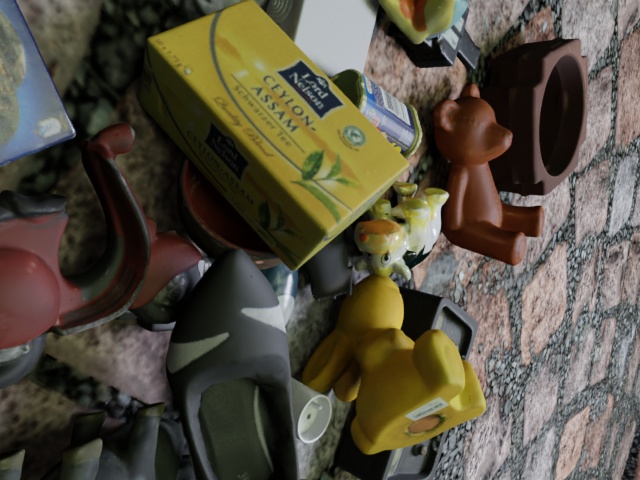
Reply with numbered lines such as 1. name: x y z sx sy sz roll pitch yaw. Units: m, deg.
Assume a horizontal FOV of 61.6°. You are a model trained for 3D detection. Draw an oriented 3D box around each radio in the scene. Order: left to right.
1. radio: 0.116 0.185 0.668 0.131 0.073 0.229 30 78 -47

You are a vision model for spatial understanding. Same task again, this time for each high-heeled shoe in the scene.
1. high-heeled shoe: -0.047 0.138 0.358 0.086 0.145 0.248 -11 130 -18

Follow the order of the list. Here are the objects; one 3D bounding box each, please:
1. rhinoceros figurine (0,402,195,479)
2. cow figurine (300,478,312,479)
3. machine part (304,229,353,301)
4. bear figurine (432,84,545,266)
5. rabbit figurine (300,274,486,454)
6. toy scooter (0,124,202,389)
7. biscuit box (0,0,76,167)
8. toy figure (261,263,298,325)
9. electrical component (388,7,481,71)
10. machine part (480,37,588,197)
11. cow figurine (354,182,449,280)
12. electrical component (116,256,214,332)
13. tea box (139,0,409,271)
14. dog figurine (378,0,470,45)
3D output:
1. rhinoceros figurine: -0.133 0.170 0.361 0.190 0.073 0.112 33 44 -74
2. cow figurine: -0.076 0.276 0.465 0.195 0.127 0.085 -25 118 -25
3. machine part: -0.001 -0.002 0.507 0.084 0.039 0.138 -25 128 -7
4. bear figurine: 0.207 -0.085 0.664 0.120 0.132 0.195 -34 129 -45
5. rabbit figurine: 0.066 0.120 0.556 0.162 0.173 0.121 -36 141 22
6. toy scooter: -0.154 0.002 0.317 0.184 0.075 0.135 -16 118 -40
7. biscuit box: -0.197 -0.134 0.258 0.063 0.059 0.202 -37 125 -36
8. toy figure: -0.063 0.084 0.463 0.064 0.058 0.154 20 86 -25
9. electrical component: 0.134 -0.234 0.603 0.119 0.048 0.074 18 87 -48
10. machine part: 0.315 -0.180 0.787 0.201 0.087 0.201 -33 121 -38
11. cow figurine: 0.081 0.001 0.575 0.167 0.068 0.098 -33 131 -54
12. electrical component: -0.115 0.038 0.419 0.094 0.021 0.063 4 96 -47
13. tea box: -0.034 -0.075 0.377 0.169 0.068 0.098 45 56 4
14. dog figurine: 0.123 -0.285 0.428 0.191 0.219 0.108 38 45 -33
